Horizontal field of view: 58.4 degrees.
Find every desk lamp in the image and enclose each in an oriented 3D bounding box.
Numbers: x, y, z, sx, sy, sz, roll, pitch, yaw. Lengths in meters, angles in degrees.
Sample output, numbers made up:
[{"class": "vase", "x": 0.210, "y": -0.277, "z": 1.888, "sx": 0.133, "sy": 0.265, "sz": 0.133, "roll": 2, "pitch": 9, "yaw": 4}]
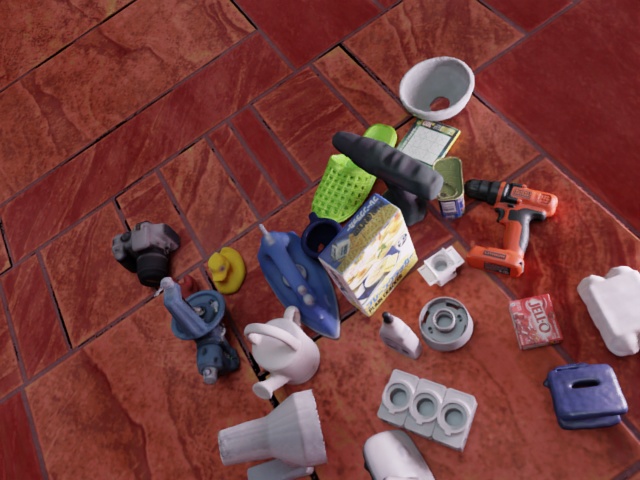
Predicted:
[{"class": "desk lamp", "x": -0.069, "y": 0.346, "z": 0.971, "sx": 0.203, "sy": 0.214, "sz": 0.118, "roll": -20, "pitch": 59, "yaw": 8}]

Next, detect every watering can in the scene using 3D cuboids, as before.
[{"class": "watering can", "x": -0.074, "y": 0.205, "z": 1.059, "sx": 0.100, "sy": 0.194, "sz": 0.173, "roll": -13, "pitch": 60, "yaw": 12}]

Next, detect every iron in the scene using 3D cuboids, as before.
[{"class": "iron", "x": -0.046, "y": 0.078, "z": 1.148, "sx": 0.118, "sy": 0.142, "sz": 0.257, "roll": -35, "pitch": 58, "yaw": -2}]

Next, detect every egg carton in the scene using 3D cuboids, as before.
[{"class": "egg carton", "x": 0.516, "y": 0.120, "z": 0.977, "sx": 0.107, "sy": 0.069, "sz": 0.150, "roll": -21, "pitch": 59, "yaw": 7}]

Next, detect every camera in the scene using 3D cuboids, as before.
[{"class": "camera", "x": -0.405, "y": 0.037, "z": 1.315, "sx": 0.143, "sy": 0.101, "sz": 0.136, "roll": -17, "pitch": 59, "yaw": 9}]

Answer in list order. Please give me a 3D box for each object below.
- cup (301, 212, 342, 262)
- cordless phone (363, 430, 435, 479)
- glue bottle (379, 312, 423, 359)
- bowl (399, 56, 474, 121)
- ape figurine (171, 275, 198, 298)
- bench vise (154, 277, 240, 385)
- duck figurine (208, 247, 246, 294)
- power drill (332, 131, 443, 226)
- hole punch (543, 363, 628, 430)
[{"class": "cup", "x": 0.011, "y": 0.004, "z": 1.195, "sx": 0.091, "sy": 0.095, "sz": 0.117, "roll": -27, "pitch": 58, "yaw": 4}, {"class": "cordless phone", "x": 0.119, "y": 0.371, "z": 0.911, "sx": 0.094, "sy": 0.185, "sz": 0.147, "roll": -33, "pitch": 58, "yaw": 0}, {"class": "glue bottle", "x": 0.135, "y": 0.163, "z": 1.022, "sx": 0.078, "sy": 0.173, "sz": 0.037, "roll": 25, "pitch": 73, "yaw": 28}, {"class": "bowl", "x": 0.266, "y": -0.328, "z": 1.297, "sx": 0.167, "sy": 0.075, "sz": 0.167, "roll": -8, "pitch": 61, "yaw": 15}, {"class": "ape figurine", "x": -0.312, "y": 0.109, "z": 1.251, "sx": 0.078, "sy": 0.092, "sz": 0.076, "roll": -28, "pitch": 58, "yaw": 3}, {"class": "bench vise", "x": -0.230, "y": 0.166, "z": 1.117, "sx": 0.121, "sy": 0.220, "sz": 0.207, "roll": -37, "pitch": 58, "yaw": -3}, {"class": "duck figurine", "x": -0.211, "y": 0.057, "z": 1.248, "sx": 0.077, "sy": 0.086, "sz": 0.104, "roll": -9, "pitch": 61, "yaw": 15}, {"class": "power drill", "x": 0.141, "y": -0.119, "z": 1.149, "sx": 0.228, "sy": 0.209, "sz": 0.076, "roll": 24, "pitch": 73, "yaw": 28}, {"class": "hole punch", "x": 0.426, "y": 0.248, "z": 0.927, "sx": 0.108, "sy": 0.091, "sz": 0.101, "roll": -11, "pitch": 60, "yaw": 13}]
